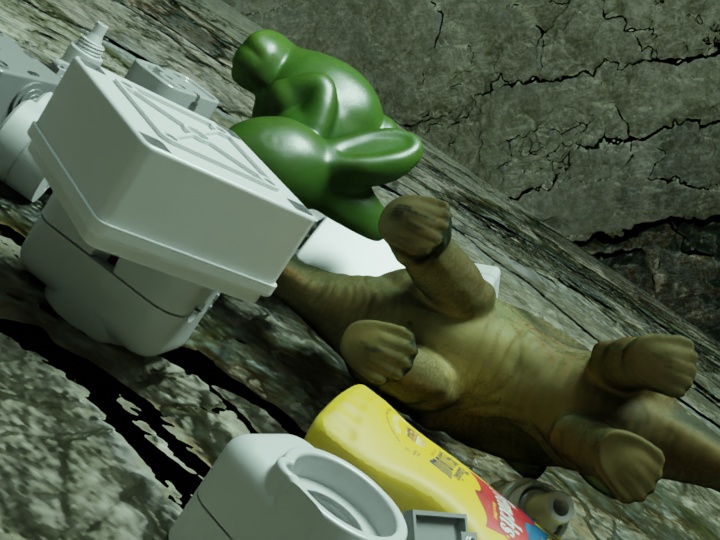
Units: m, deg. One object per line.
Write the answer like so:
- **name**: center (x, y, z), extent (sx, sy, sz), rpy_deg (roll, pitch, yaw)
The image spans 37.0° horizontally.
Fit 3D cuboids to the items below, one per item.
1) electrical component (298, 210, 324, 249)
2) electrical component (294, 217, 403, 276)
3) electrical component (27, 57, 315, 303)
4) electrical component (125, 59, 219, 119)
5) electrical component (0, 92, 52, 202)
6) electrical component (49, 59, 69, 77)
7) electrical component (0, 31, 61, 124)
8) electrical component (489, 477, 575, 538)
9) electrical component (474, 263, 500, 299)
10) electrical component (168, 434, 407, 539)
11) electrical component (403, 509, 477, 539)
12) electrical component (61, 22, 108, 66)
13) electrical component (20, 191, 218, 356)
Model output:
- **electrical component**: center (-0.042, -0.035, 0.911), extent (0.121, 0.063, 0.078), rpy_deg (31, 13, -15)
- **electrical component**: center (0.000, 0.000, 0.829), extent (0.100, 0.048, 0.099), rpy_deg (35, 52, 2)
- **electrical component**: center (-0.095, -0.045, 0.536), extent (0.109, 0.056, 0.108), rpy_deg (23, 17, -42)
- **electrical component**: center (-0.183, -0.151, 0.997), extent (0.054, 0.059, 0.095), rpy_deg (38, 13, 18)
- **electrical component**: center (-0.189, -0.075, 0.709), extent (0.074, 0.052, 0.138), rpy_deg (35, 12, -9)
- **electrical component**: center (-0.228, -0.138, 0.876), extent (0.064, 0.042, 0.081), rpy_deg (39, 12, 37)
- **electrical component**: center (-0.266, -0.138, 0.759), extent (0.100, 0.048, 0.100), rpy_deg (37, 13, 14)
- **electrical component**: center (0.094, 0.136, 0.593), extent (0.048, 0.048, 0.062), rpy_deg (32, -30, -9)
- **electrical component**: center (0.065, 0.043, 0.786), extent (0.062, 0.096, 0.061), rpy_deg (10, 22, 16)
- **electrical component**: center (-0.021, 0.109, 0.419), extent (0.095, 0.059, 0.054), rpy_deg (41, 14, 29)
- **electrical component**: center (0.045, 0.138, 0.439), extent (0.042, 0.064, 0.081), rpy_deg (19, 60, -50)
- **electrical component**: center (-0.256, -0.204, 1.008), extent (0.035, 0.061, 0.035), rpy_deg (33, 12, -8)
- **electrical component**: center (-0.126, 0.000, 0.567), extent (0.095, 0.059, 0.054), rpy_deg (36, 12, 10)
